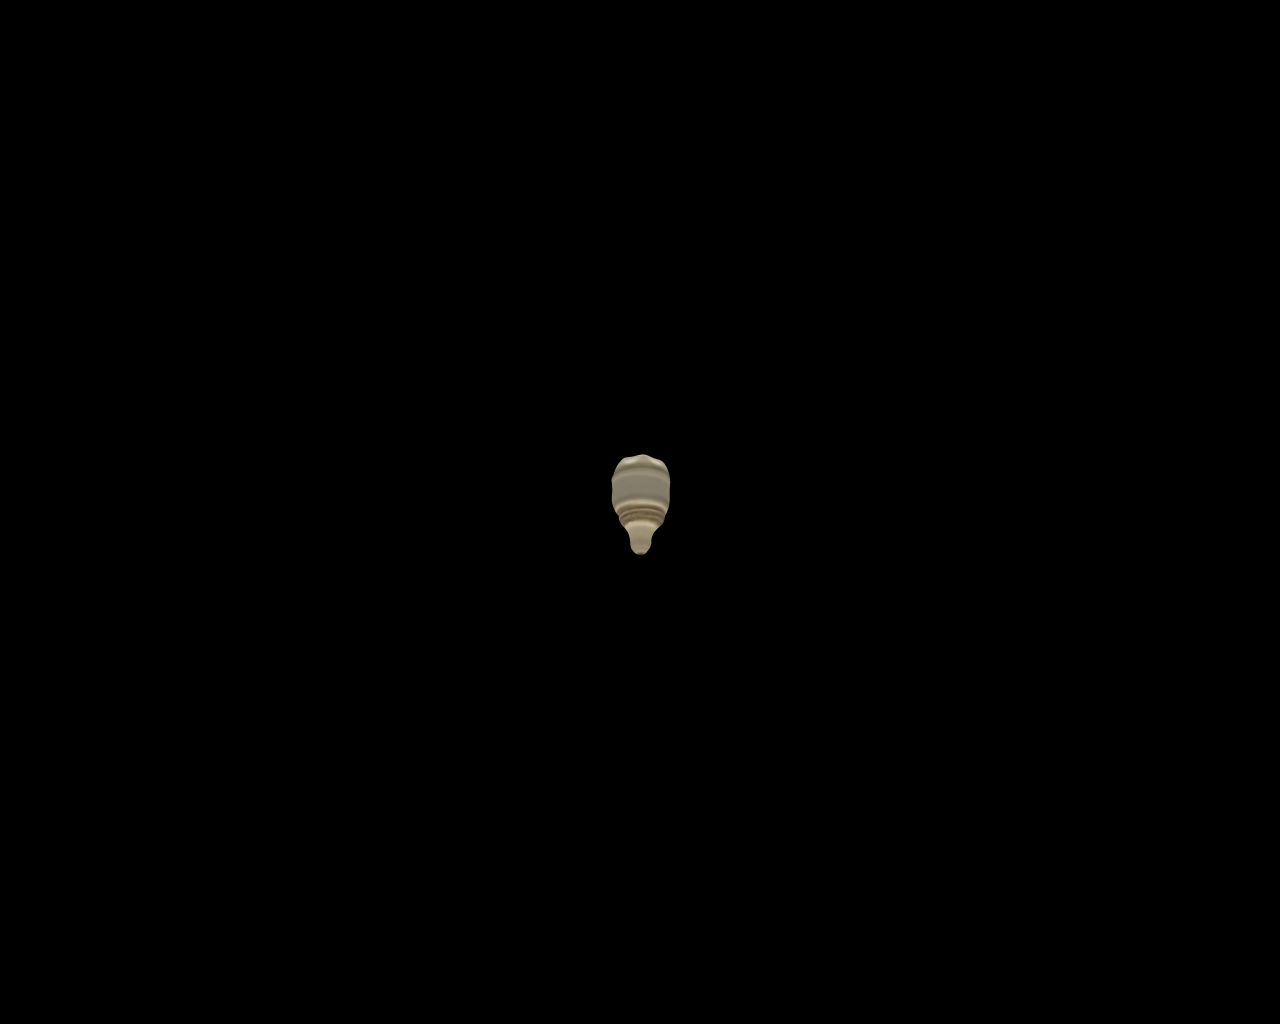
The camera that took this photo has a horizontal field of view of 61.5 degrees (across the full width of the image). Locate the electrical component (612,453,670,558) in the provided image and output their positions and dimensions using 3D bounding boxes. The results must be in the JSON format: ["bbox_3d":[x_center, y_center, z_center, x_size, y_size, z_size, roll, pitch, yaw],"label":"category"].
[{"bbox_3d":[0.001,-0.003,0.650,0.035,0.061,0.035,0,-24,0],"label":"electrical component"}]
